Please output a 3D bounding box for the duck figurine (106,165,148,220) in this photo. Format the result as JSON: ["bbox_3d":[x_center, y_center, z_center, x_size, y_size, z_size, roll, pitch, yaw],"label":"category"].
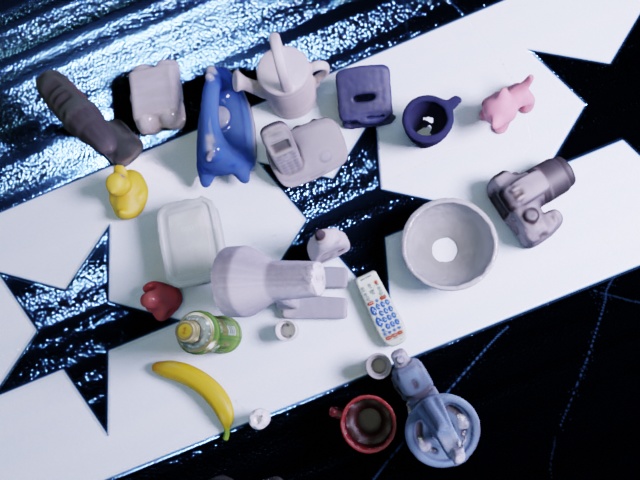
[{"bbox_3d":[-0.383,-0.095,1.109,0.077,0.086,0.104,-1,79,7],"label":"duck figurine"}]

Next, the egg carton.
[{"bbox_3d":[-0.324,-0.286,1.146,0.107,0.069,0.150,-11,78,4],"label":"egg carton"}]

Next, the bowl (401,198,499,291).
[{"bbox_3d":[0.228,0.012,1.026,0.167,0.075,0.167,-1,79,6],"label":"bowl"}]

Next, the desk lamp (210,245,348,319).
[{"bbox_3d":[-0.060,0.075,0.975,0.203,0.213,0.118,-1,79,7],"label":"desk lamp"}]

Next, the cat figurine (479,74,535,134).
[{"bbox_3d":[0.340,-0.250,1.040,0.128,0.118,0.067,-43,78,-2],"label":"cat figurine"}]

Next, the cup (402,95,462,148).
[{"bbox_3d":[0.207,-0.217,1.061,0.118,0.095,0.091,-35,77,-1],"label":"cup"}]

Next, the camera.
[{"bbox_3d":[0.389,-0.079,1.011,0.137,0.101,0.143,-31,78,0],"label":"camera"}]

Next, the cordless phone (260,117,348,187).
[{"bbox_3d":[-0.031,-0.176,1.033,0.147,0.185,0.094,-27,77,1],"label":"cordless phone"}]

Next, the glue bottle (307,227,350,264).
[{"bbox_3d":[0.009,0.004,1.002,0.078,0.173,0.037,-25,77,2],"label":"glue bottle"}]

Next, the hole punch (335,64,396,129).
[{"bbox_3d":[0.087,-0.271,1.086,0.108,0.091,0.101,-6,79,5],"label":"hole punch"}]

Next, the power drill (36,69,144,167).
[{"bbox_3d":[-0.419,-0.213,1.072,0.229,0.208,0.075,43,87,12],"label":"power drill"}]

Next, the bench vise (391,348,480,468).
[{"bbox_3d":[0.167,0.279,0.908,0.207,0.220,0.121,42,86,12],"label":"bench vise"}]

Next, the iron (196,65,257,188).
[{"bbox_3d":[-0.194,-0.238,1.086,0.118,0.141,0.258,-6,79,6],"label":"iron"}]

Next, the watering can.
[{"bbox_3d":[-0.072,-0.303,1.057,0.173,0.194,0.101,-33,77,0],"label":"watering can"}]

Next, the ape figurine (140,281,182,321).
[{"bbox_3d":[-0.301,0.111,1.058,0.076,0.092,0.078,-8,79,5],"label":"ape figurine"}]
